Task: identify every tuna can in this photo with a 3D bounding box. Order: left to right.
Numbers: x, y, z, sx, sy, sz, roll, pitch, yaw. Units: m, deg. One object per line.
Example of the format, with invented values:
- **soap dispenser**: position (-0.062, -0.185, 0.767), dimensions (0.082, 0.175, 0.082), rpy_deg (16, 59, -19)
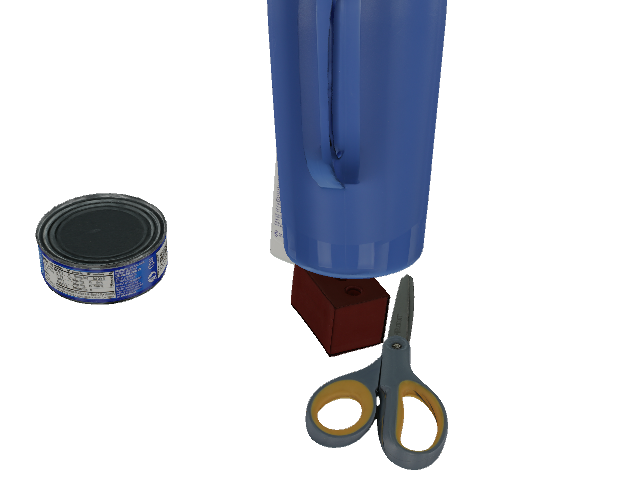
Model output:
- **tuna can**: position (-0.145, 0.005, 0.714), dimensions (0.086, 0.034, 0.086), rpy_deg (2, 35, -1)

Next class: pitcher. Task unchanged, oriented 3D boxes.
- **pitcher**: position (0.022, -0.096, 0.772), dimensions (0.149, 0.243, 0.145), rpy_deg (-12, 24, -27)

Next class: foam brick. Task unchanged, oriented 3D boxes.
- **foam brick**: position (0.016, 0.050, 0.888), dimensions (0.052, 0.051, 0.078), rpy_deg (-12, 37, -24)

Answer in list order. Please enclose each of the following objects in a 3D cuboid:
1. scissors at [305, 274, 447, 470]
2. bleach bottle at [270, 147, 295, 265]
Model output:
- **scissors**: position (0.032, 0.079, 0.710), dimensions (0.096, 0.016, 0.202), rpy_deg (-1, 31, -7)
- **bleach bottle**: position (0.000, -0.098, 1.140), dimensions (0.103, 0.251, 0.067), rpy_deg (17, 21, 37)
